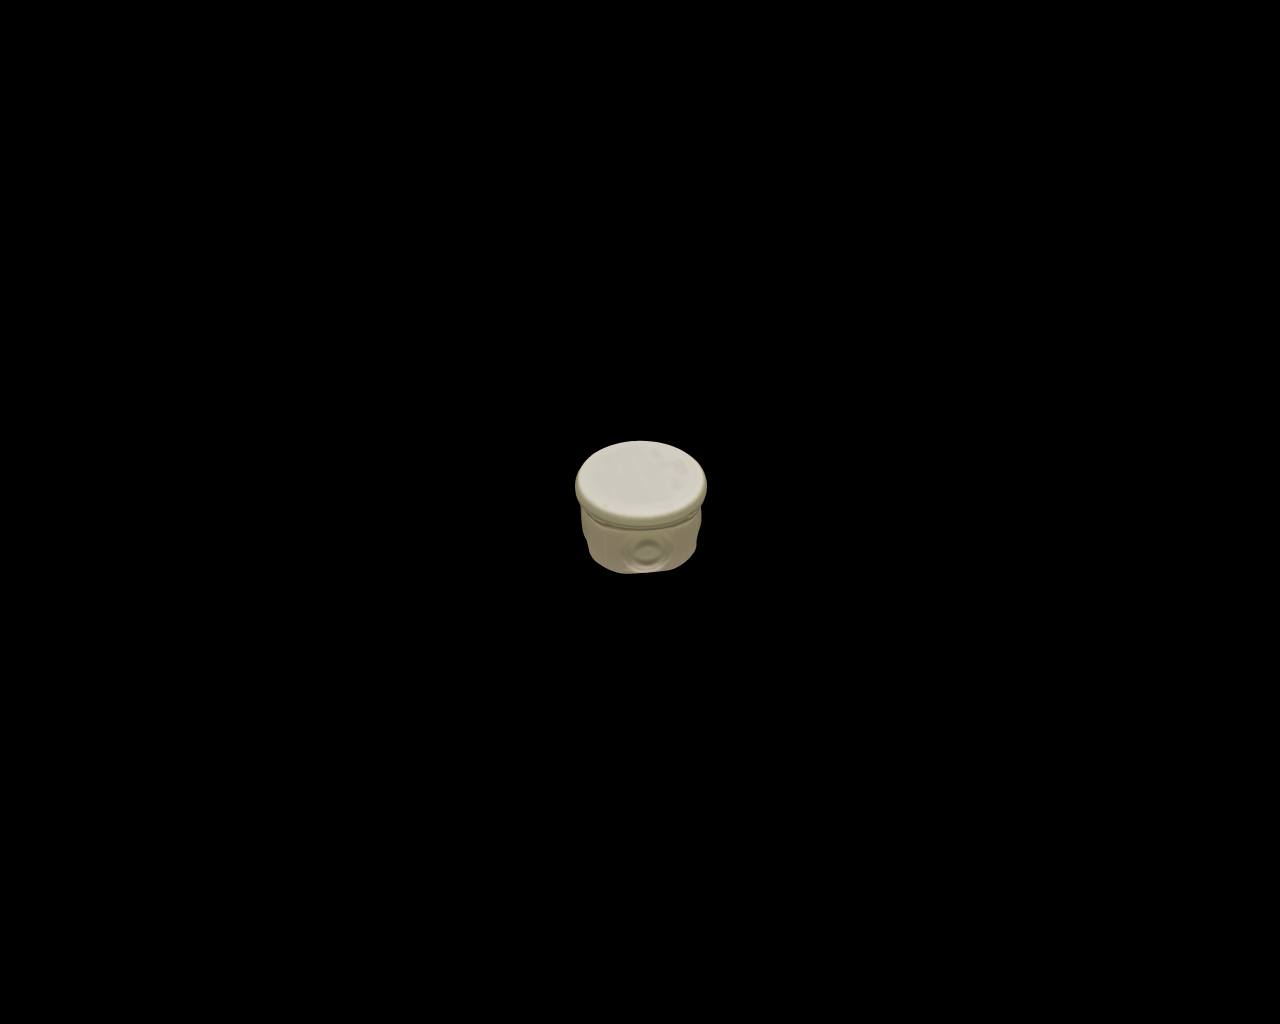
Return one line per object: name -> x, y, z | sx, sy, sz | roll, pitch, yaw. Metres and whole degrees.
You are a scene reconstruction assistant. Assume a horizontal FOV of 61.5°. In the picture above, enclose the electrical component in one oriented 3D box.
electrical component -> 0.001, -0.003, 0.650 | 0.080, 0.050, 0.080 | 0, 39, 0
